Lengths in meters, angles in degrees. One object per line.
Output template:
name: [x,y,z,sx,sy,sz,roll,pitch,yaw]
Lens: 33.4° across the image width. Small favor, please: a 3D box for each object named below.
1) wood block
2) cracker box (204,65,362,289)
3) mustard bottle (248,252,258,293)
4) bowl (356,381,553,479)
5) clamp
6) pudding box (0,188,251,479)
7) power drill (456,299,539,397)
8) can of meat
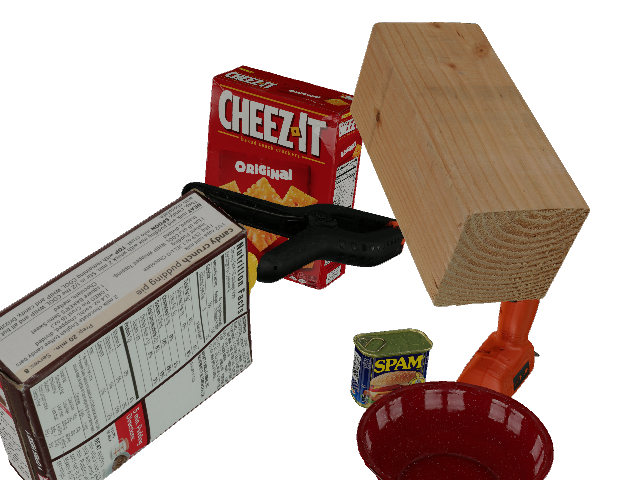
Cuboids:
wood block: [0.098,-0.061,0.769,0.090,0.206,0.091,-3,-43,-19]
cracker box: [-0.046,-0.069,1.192,0.164,0.214,0.072,19,28,23]
mustard bottle: [-0.103,0.044,0.795,0.058,0.096,0.191,12,21,25]
bowl: [0.110,0.186,0.891,0.162,0.055,0.162,0,29,0]
clamp: [-0.004,-0.002,0.950,0.209,0.036,0.165,6,24,-27]
pudding box: [-0.079,0.044,0.434,0.039,0.090,0.113,34,55,28]
power drill: [0.180,0.062,1.009,0.057,0.188,0.184,24,30,23]
can of meat: [0.091,0.169,1.403,0.102,0.084,0.057,-4,25,-20]
